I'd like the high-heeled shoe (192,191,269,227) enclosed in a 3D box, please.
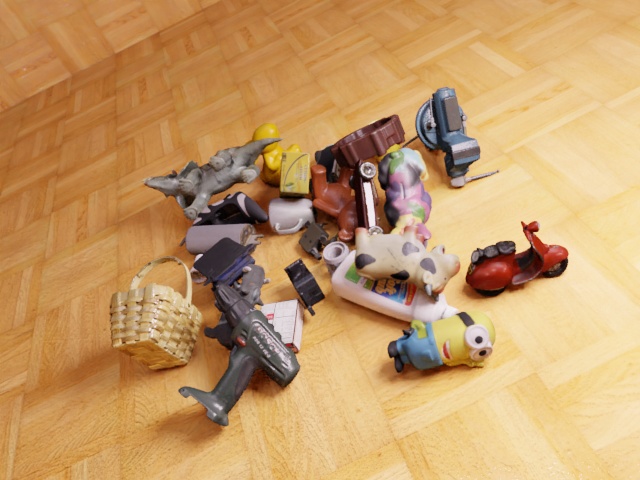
[{"bbox_3d":[-0.234,-0.048,1.357,0.145,0.086,0.249,-48,36,-13],"label":"high-heeled shoe"}]

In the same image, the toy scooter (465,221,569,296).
[{"bbox_3d":[0.344,0.027,0.955,0.184,0.135,0.075,-17,44,13],"label":"toy scooter"}]

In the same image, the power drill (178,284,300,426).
[{"bbox_3d":[-0.169,0.224,1.014,0.232,0.086,0.207,38,74,11],"label":"power drill"}]

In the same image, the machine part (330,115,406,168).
[{"bbox_3d":[0.109,-0.222,1.213,0.179,0.056,0.179,-25,16,8],"label":"machine part"}]

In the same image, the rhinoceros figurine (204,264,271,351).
[{"bbox_3d":[-0.170,0.136,1.124,0.112,0.073,0.190,-29,34,49],"label":"rhinoceros figurine"}]

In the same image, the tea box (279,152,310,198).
[{"bbox_3d":[-0.063,-0.152,1.300,0.068,0.098,0.169,3,1,-4],"label":"tea box"}]

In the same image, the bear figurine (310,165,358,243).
[{"bbox_3d":[0.057,-0.083,1.219,0.120,0.131,0.196,-7,30,-21],"label":"bear figurine"}]

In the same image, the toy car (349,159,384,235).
[{"bbox_3d":[0.099,-0.069,1.120,0.053,0.089,0.202,-2,77,-10],"label":"toy car"}]

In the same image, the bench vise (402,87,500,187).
[{"bbox_3d":[0.287,-0.233,1.244,0.129,0.223,0.241,-26,11,-5],"label":"bench vise"}]

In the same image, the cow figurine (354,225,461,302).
[{"bbox_3d":[0.156,0.043,0.976,0.195,0.085,0.127,0,73,25],"label":"cow figurine"}]

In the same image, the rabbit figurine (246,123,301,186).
[{"bbox_3d":[-0.133,-0.237,1.437,0.162,0.173,0.122,-8,49,15],"label":"rabbit figurine"}]

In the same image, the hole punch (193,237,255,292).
[{"bbox_3d":[-0.207,0.068,1.218,0.142,0.092,0.116,-40,34,-20],"label":"hole punch"}]

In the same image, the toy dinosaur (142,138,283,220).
[{"bbox_3d":[-0.251,-0.174,1.367,0.405,0.131,0.192,-22,26,13],"label":"toy dinosaur"}]

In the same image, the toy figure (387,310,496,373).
[{"bbox_3d":[0.209,0.171,0.922,0.180,0.082,0.089,-16,44,16],"label":"toy figure"}]

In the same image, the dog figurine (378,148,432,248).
[{"bbox_3d":[0.179,-0.071,1.114,0.109,0.191,0.219,-8,30,12],"label":"dog figurine"}]

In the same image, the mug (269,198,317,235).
[{"bbox_3d":[-0.064,-0.058,1.290,0.107,0.080,0.110,-7,36,11],"label":"mug"}]

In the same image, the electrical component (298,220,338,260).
[{"bbox_3d":[-0.004,-0.004,1.235,0.102,0.045,0.078,37,100,48],"label":"electrical component"}]

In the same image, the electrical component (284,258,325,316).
[{"bbox_3d":[-0.026,0.101,1.116,0.048,0.074,0.119,-33,38,-5],"label":"electrical component"}]

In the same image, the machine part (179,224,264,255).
[{"bbox_3d":[-0.244,0.000,1.327,0.243,0.079,0.079,-2,48,27],"label":"machine part"}]

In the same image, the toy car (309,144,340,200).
[{"bbox_3d":[0.019,-0.178,1.387,0.074,0.056,0.202,-14,42,25],"label":"toy car"}]
